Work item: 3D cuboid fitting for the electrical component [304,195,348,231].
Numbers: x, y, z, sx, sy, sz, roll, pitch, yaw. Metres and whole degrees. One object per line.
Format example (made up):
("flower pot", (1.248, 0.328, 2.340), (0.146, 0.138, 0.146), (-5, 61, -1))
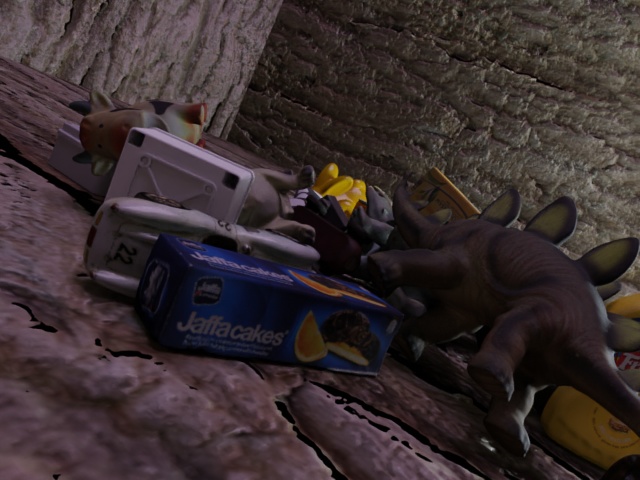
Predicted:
("electrical component", (0.013, -0.043, 0.882), (0.078, 0.045, 0.102), (61, 14, 1))

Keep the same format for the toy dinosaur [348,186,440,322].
("toy dinosaur", (0.133, 0.049, 0.739), (0.192, 0.131, 0.405), (18, 16, -30))

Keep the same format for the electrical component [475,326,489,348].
("electrical component", (0.233, 0.108, 0.728), (0.048, 0.119, 0.075), (-5, 45, 11))

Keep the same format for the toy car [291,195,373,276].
("toy car", (-0.002, -0.002, 0.740), (0.053, 0.089, 0.202), (44, -4, -29))

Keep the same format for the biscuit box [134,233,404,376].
("biscuit box", (-0.030, 0.053, 0.402), (0.202, 0.059, 0.063), (17, 11, -38))

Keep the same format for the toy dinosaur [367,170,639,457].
("toy dinosaur", (0.153, 0.033, 0.500), (0.199, 0.104, 0.472), (-24, 34, -12))

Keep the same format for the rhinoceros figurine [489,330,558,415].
("rhinoceros figurine", (0.252, 0.115, 0.598), (0.112, 0.073, 0.190), (26, 28, 11))

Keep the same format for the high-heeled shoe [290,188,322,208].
("high-heeled shoe", (-0.009, -0.032, 0.951), (0.145, 0.086, 0.248), (34, 17, 37))

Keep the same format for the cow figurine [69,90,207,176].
("cow figurine", (-0.192, -0.121, 0.596), (0.127, 0.085, 0.195), (0, 16, -7))

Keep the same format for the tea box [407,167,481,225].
("tea box", (0.187, -0.009, 0.695), (0.098, 0.068, 0.170), (35, 19, -41))

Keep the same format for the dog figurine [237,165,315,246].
("dog figurine", (-0.119, -0.039, 0.664), (0.190, 0.121, 0.172), (2, -17, -23))

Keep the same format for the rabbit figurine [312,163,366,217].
("rabbit figurine", (0.025, -0.074, 1.153), (0.173, 0.162, 0.122), (-3, 35, -34))

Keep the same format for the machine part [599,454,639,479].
("machine part", (0.232, 0.181, 0.272), (0.243, 0.079, 0.079), (26, 8, 6))

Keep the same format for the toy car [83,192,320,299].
("toy car", (-0.081, 0.019, 0.428), (0.201, 0.073, 0.056), (17, 7, -38))
